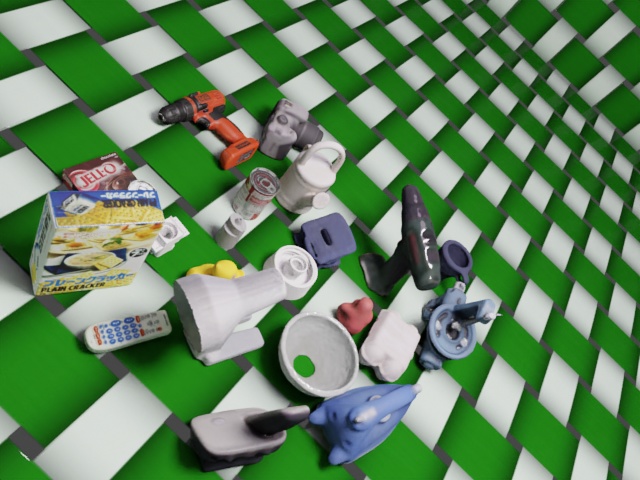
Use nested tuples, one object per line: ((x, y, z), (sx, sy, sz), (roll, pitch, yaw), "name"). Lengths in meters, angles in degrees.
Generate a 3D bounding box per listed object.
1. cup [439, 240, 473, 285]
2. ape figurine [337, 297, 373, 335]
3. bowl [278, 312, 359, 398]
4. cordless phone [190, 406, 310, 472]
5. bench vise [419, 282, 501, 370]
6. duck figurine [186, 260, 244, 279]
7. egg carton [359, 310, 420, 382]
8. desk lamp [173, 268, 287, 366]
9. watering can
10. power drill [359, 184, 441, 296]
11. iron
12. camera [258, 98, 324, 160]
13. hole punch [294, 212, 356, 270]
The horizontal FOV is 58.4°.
((0.317, 0.071, 1.407), (0.092, 0.094, 0.117), (1, 59, -34), "cup")
((0.080, 0.150, 1.189), (0.078, 0.092, 0.076), (33, 46, -11), "ape figurine")
((-0.014, 0.225, 1.083), (0.168, 0.074, 0.167), (18, 51, -24), "bowl")
((-0.109, 0.290, 0.894), (0.148, 0.184, 0.094), (-1, 60, -35), "cordless phone")
((0.296, 0.158, 1.243), (0.122, 0.219, 0.207), (20, 50, -22), "bench vise")
((-0.191, 0.068, 1.064), (0.105, 0.086, 0.077), (12, 53, -28), "duck figurine")
((0.145, 0.221, 1.199), (0.107, 0.069, 0.150), (40, 45, -4), "egg carton")
((-0.158, 0.122, 0.958), (0.204, 0.213, 0.118), (-13, 67, -40), "desk lamp")
((-0.012, -0.142, 1.260), (0.101, 0.193, 0.172), (-11, 66, -39), "watering can")
((0.178, 0.022, 1.266), (0.076, 0.208, 0.229), (1, 59, -34), "power drill")
((0.113, 0.311, 1.063), (0.259, 0.141, 0.118), (-15, 68, -40), "iron")
((-0.061, -0.262, 1.376), (0.137, 0.100, 0.143), (26, 48, -17), "camera")
((0.011, 0.004, 1.245), (0.101, 0.091, 0.108), (-10, 65, -39), "hole punch")
